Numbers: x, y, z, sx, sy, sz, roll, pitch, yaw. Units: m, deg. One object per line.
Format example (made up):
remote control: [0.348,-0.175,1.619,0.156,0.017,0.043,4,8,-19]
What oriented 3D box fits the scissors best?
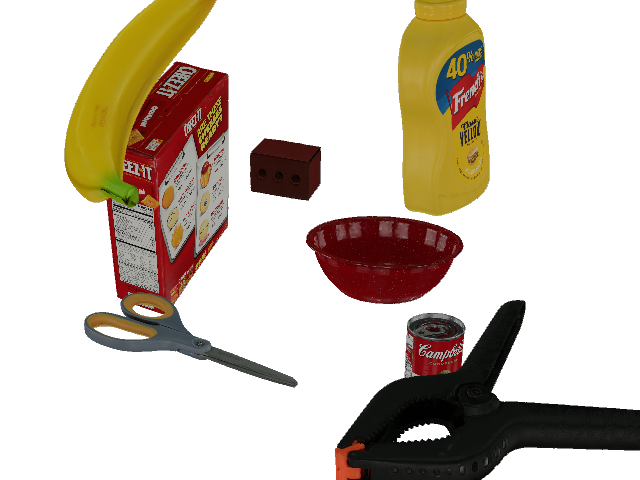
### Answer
scissors: [-0.112,0.086,0.967,0.202,0.016,0.096,10,28,5]

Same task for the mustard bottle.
mustard bottle: [0.101,-0.124,0.875,0.058,0.191,0.096,14,32,36]

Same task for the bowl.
bowl: [0.065,0.024,1.102,0.162,0.055,0.162,1,18,-1]

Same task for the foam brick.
foam brick: [-0.043,-0.088,1.309,0.078,0.053,0.051,9,30,16]

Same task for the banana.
banana: [-0.114,-0.090,0.655,0.070,0.197,0.037,0,-38,16]

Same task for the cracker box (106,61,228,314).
cracker box: [-0.160,-0.056,1.132,0.072,0.214,0.164,16,43,14]

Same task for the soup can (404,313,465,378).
soup can: [0.133,0.146,1.262,0.068,0.102,0.068,1,22,-1]

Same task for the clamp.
clamp: [0.099,0.106,0.700,0.209,0.036,0.165,-14,32,-17]
